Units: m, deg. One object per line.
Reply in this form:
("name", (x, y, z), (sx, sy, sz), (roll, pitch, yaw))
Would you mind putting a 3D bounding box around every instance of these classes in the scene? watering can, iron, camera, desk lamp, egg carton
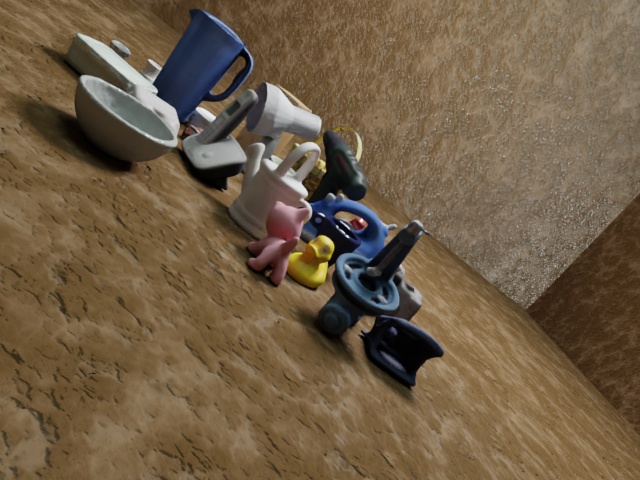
("watering can", (-0.076, -0.104, 1.037), (0.173, 0.194, 0.101), (39, 12, -3))
("iron", (0.054, -0.033, 1.292), (0.259, 0.141, 0.118), (32, 14, -32))
("camera", (0.147, 0.095, 1.215), (0.143, 0.100, 0.137), (39, 12, -3))
("desk lamp", (-0.110, -0.246, 1.388), (0.204, 0.213, 0.117), (32, 14, -32))
("egg carton", (-0.315, -0.223, 1.045), (0.108, 0.069, 0.150), (32, 15, -32))

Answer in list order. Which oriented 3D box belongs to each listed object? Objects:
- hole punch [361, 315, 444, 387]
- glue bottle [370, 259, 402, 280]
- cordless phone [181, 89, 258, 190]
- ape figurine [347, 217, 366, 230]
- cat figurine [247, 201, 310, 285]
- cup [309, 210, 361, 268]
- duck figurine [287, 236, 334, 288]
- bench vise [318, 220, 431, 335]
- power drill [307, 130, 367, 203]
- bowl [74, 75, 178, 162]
("hole punch", (0.137, 0.168, 0.952), (0.109, 0.091, 0.101), (37, 13, -14))
("glue bottle", (0.122, 0.054, 1.115), (0.078, 0.173, 0.037), (42, 12, 9))
("cordless phone", (-0.178, -0.206, 1.116), (0.094, 0.185, 0.147), (28, 17, -44))
("ape figurine", (0.078, -0.021, 1.437), (0.078, 0.092, 0.076), (37, 12, -11))
("cat figurine", (-0.060, -0.008, 0.925), (0.067, 0.117, 0.127), (35, 13, -23))
("cup", (0.011, 0.004, 1.145), (0.118, 0.095, 0.091), (36, 13, -18))
("duck figurine", (-0.008, 0.032, 1.016), (0.077, 0.086, 0.105), (45, 13, 22))
("bench vise", (0.086, 0.044, 0.936), (0.122, 0.219, 0.207), (38, 12, -9))
("power drill", (0.013, -0.141, 1.395), (0.076, 0.208, 0.229), (27, 17, -45))
("bowl", (-0.306, -0.170, 0.872), (0.168, 0.074, 0.167), (38, 12, -10))
